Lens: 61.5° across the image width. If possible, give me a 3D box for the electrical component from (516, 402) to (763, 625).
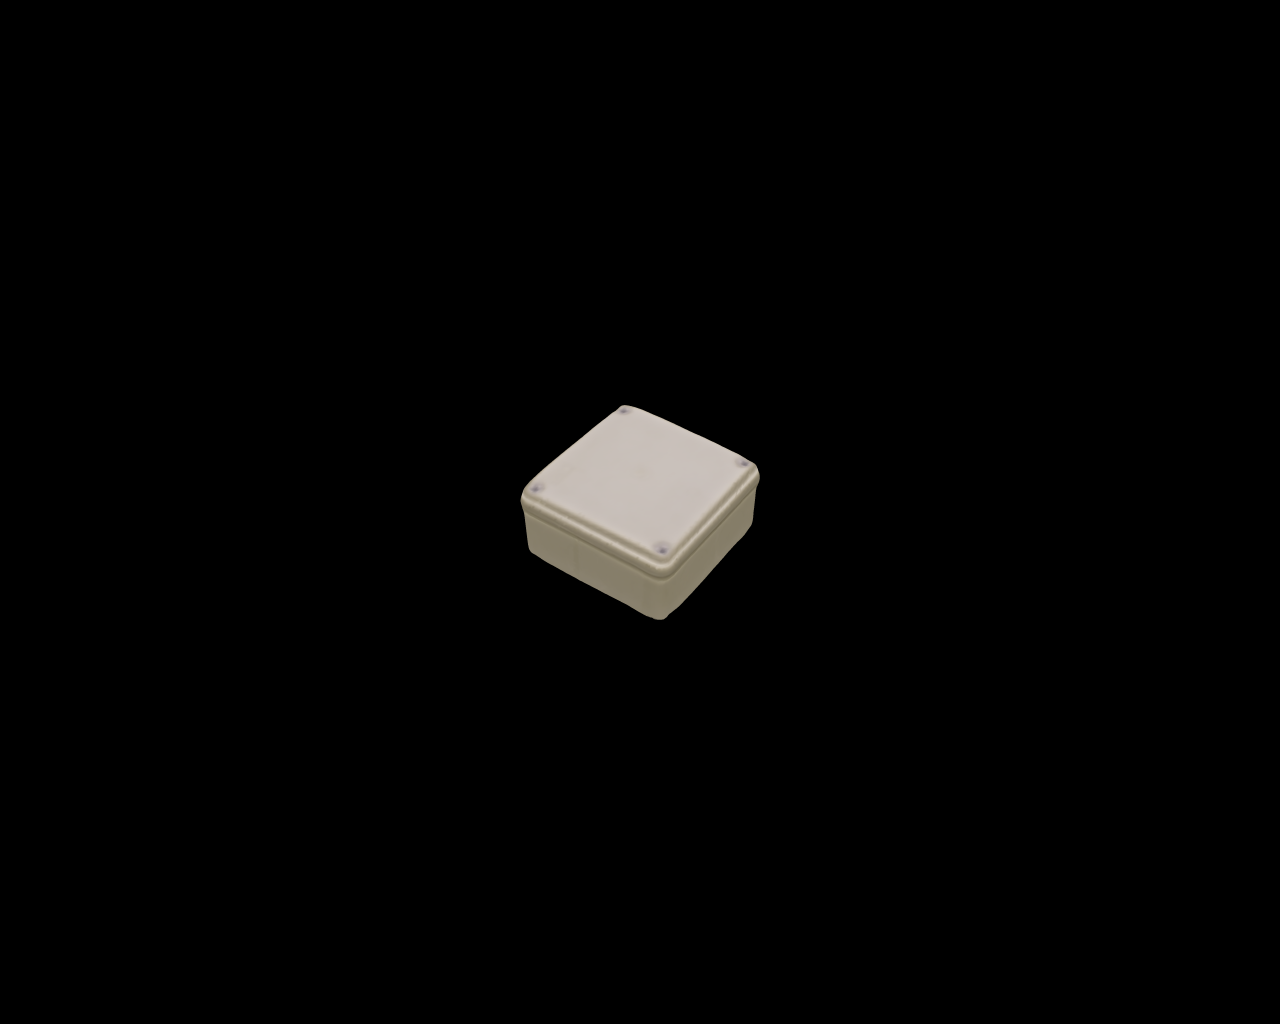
[{"bbox_3d":[0.001,-0.003,0.650,0.109,0.056,0.109,27,50,25],"label":"electrical component"}]
